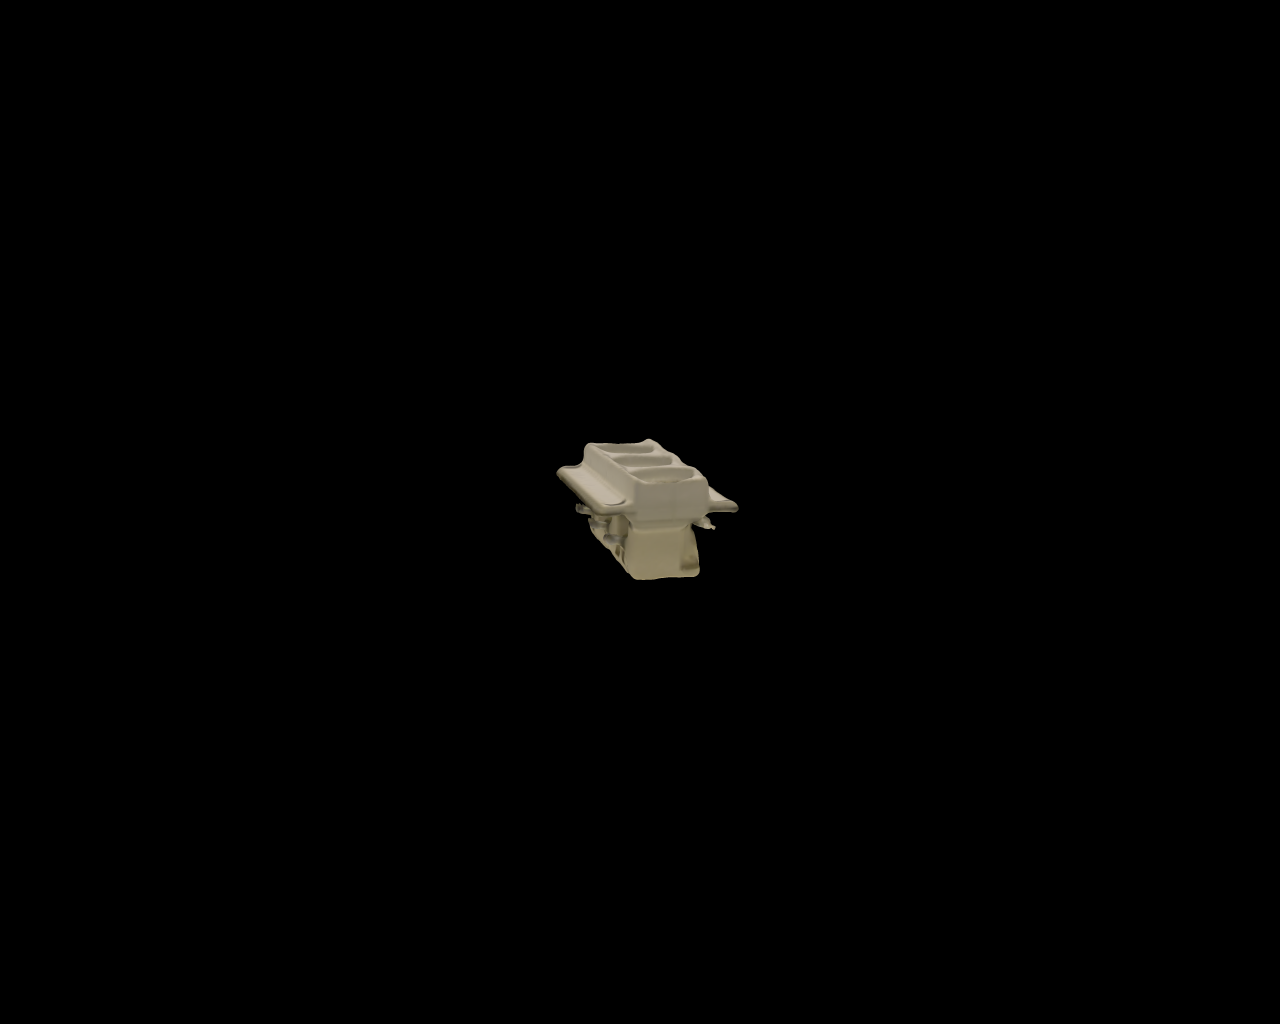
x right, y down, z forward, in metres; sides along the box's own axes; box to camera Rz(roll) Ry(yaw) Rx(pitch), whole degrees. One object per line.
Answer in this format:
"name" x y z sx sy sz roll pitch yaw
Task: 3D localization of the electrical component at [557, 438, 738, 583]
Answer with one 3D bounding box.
"electrical component" 0.001 -0.003 0.650 0.079 0.063 0.121 -4 15 -15
